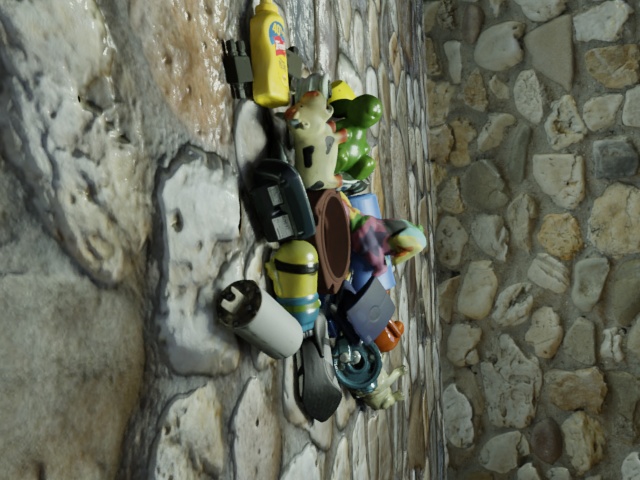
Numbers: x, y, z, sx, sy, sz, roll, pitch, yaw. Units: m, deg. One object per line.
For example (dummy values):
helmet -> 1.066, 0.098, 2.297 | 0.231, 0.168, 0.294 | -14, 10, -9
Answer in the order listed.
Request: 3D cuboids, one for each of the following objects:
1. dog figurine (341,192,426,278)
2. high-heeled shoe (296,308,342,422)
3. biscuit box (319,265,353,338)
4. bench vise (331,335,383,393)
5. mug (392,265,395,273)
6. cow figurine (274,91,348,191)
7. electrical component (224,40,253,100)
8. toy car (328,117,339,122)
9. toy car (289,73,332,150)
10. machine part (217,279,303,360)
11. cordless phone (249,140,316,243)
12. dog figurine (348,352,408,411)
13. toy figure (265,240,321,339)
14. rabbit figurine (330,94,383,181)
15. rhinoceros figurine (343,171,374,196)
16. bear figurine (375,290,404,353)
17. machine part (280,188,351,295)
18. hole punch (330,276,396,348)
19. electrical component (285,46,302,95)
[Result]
dog figurine -> 0.114, -0.032, 1.225 | 0.219, 0.191, 0.108 | 55, 19, -3
high-heeled shoe -> -0.014, 0.244, 1.083 | 0.145, 0.086, 0.248 | -115, -159, -51
biscuit box -> 0.022, 0.120, 1.176 | 0.203, 0.063, 0.059 | -74, 151, -45
bench vise -> 0.075, 0.241, 1.227 | 0.240, 0.129, 0.223 | 31, 54, -72
mug -> 0.144, 0.089, 1.476 | 0.107, 0.110, 0.080 | -32, 122, -53
cow figurine -> -0.017, -0.182, 1.003 | 0.127, 0.086, 0.194 | -17, 129, -29
electrical component -> -0.132, -0.279, 0.881 | 0.063, 0.021, 0.093 | -45, 127, -66
toy car -> 0.045, -0.255, 1.279 | 0.202, 0.089, 0.053 | 49, 19, -57
toy car -> -0.020, -0.269, 1.117 | 0.056, 0.074, 0.202 | 54, 37, -57
machine part -> -0.089, 0.127, 0.839 | 0.243, 0.079, 0.079 | 53, 38, -55
cordless phone -> -0.067, -0.092, 0.966 | 0.184, 0.089, 0.146 | -99, 173, -58
dog figurine -> 0.123, 0.391, 1.395 | 0.190, 0.121, 0.172 | -8, 105, -49
toy figure -> -0.040, 0.089, 0.969 | 0.082, 0.089, 0.180 | -24, 107, -77
rabbit figurine -> 0.077, -0.235, 1.139 | 0.121, 0.170, 0.159 | 15, 36, -27
rhinoceros figurine -> 0.077, -0.154, 1.317 | 0.190, 0.112, 0.073 | 33, 57, -76
bear figurine -> 0.152, 0.200, 1.456 | 0.132, 0.120, 0.195 | -54, 131, -66
machine part -> -0.002, -0.003, 1.100 | 0.201, 0.087, 0.200 | -57, 139, -57
hole punch -> 0.093, 0.147, 1.126 | 0.142, 0.092, 0.116 | 58, 35, -32
electrical component -> -0.067, -0.332, 1.050 | 0.078, 0.045, 0.102 | 10, 72, -41
